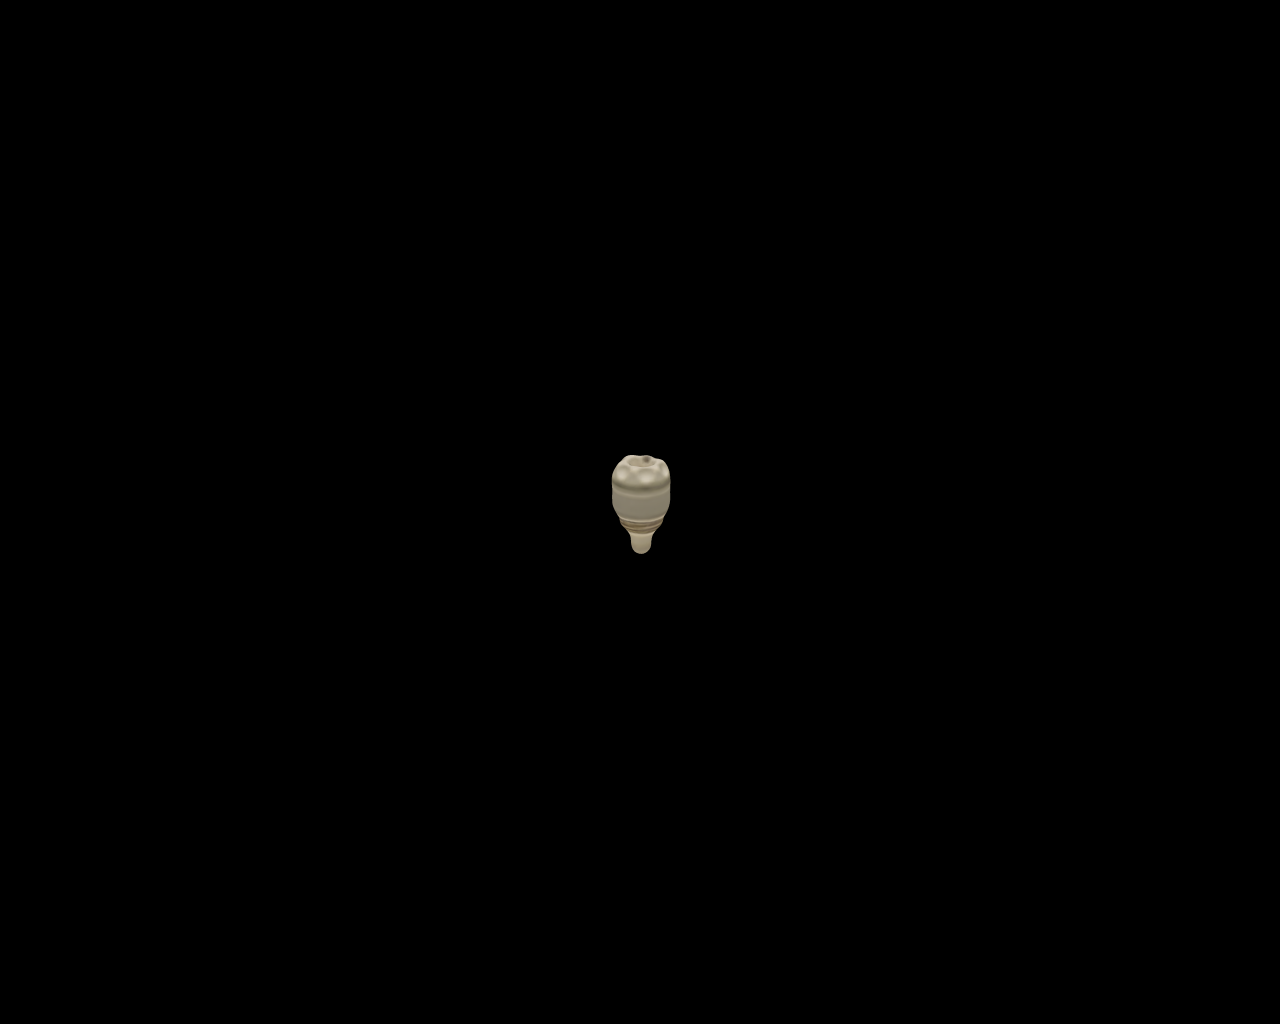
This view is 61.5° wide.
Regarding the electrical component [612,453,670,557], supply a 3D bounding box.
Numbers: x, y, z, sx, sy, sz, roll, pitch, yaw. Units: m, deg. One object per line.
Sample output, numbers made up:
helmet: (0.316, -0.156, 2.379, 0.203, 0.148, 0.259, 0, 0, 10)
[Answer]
electrical component: (0.001, -0.003, 0.650, 0.035, 0.061, 0.035, 0, 24, 0)
